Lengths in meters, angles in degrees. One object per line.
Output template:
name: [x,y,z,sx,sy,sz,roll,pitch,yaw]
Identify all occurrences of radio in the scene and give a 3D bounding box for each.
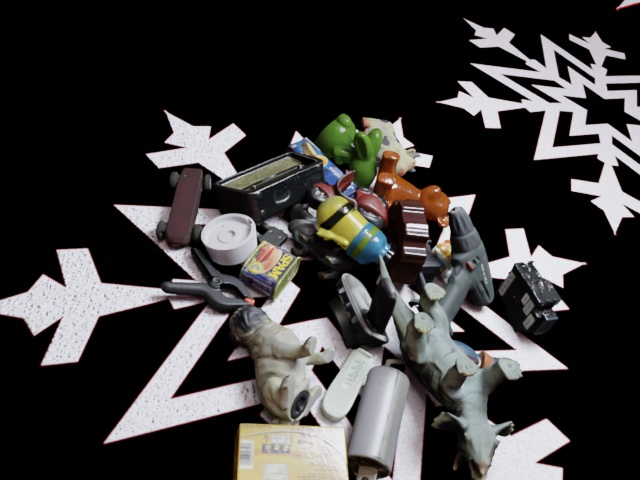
radio: [-0.103,-0.119,1.175,0.229,0.073,0.131,-31,34,-34]

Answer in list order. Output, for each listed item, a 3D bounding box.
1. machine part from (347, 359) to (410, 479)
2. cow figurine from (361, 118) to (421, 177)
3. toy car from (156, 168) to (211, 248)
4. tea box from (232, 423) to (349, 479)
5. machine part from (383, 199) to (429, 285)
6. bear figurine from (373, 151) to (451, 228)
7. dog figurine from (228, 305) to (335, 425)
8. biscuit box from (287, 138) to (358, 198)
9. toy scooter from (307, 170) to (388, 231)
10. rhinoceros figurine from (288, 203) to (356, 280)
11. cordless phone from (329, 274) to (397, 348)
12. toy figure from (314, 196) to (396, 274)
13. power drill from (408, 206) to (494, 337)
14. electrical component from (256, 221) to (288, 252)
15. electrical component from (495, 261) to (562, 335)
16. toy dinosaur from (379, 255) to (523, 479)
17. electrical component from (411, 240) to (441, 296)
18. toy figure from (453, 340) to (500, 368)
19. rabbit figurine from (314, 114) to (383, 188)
machine part: [0.097,0.300,0.898,0.079,0.079,0.243,20,48,2]
cow figurine: [0.178,-0.233,1.387,0.127,0.085,0.195,-4,50,-11]
toy car: [-0.281,-0.070,1.126,0.089,0.053,0.202,1,53,-1]
tea box: [-0.046,0.341,0.825,0.170,0.068,0.098,8,49,-11]
machine part: [0.171,0.002,1.120,0.056,0.179,0.179,6,48,-10]
bear figurine: [0.224,-0.112,1.264,0.196,0.131,0.120,15,52,5]
dog figurine: [-0.095,0.212,0.924,0.191,0.121,0.172,14,62,32]
biscuit box: [0.004,-0.154,1.276,0.059,0.062,0.203,-31,64,-32]
toy scooter: [0.073,-0.090,1.161,0.184,0.075,0.135,26,49,6]
rhinoceros figurine: [-0.002,-0.003,1.136,0.112,0.073,0.190,-28,63,-32]
cordless phone: [0.086,0.105,0.993,0.089,0.184,0.147,-10,54,-18]
toy figure: [0.071,-0.014,1.071,0.180,0.089,0.082,35,5,10]
power drill: [0.263,0.077,1.076,0.086,0.231,0.207,4,46,45]
electrical component: [-0.099,-0.001,1.139,0.094,0.021,0.063,33,48,13]
electrical component: [0.436,0.127,1.122,0.058,0.114,0.134,-7,53,-16]
toy dinosaur: [0.208,0.216,0.943,0.131,0.192,0.405,-9,44,-27]
electrical component: [0.221,0.064,1.141,0.048,0.074,0.119,-1,46,-16]
toy figure: [0.291,0.231,1.026,0.155,0.057,0.064,18,24,4]
rabbit figurine: [0.088,-0.214,1.313,0.121,0.159,0.170,-29,78,-45]
